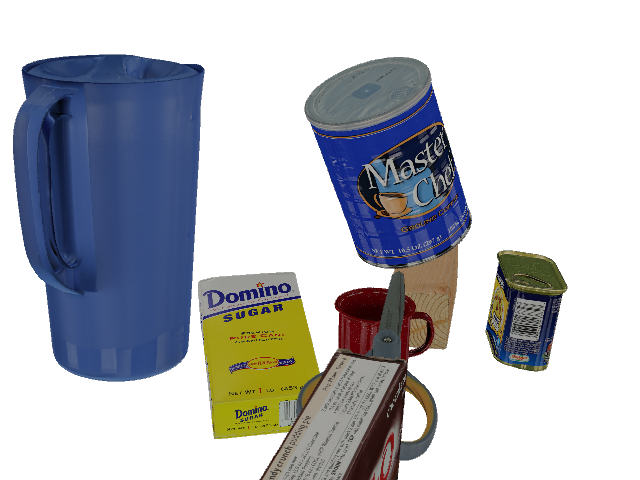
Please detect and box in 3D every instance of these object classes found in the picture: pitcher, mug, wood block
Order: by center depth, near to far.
[{"bbox_3d":[-0.161,-0.017,0.816,0.149,0.243,0.145,-5,19,-21],"label":"pitcher"},{"bbox_3d":[0.074,0.110,1.233,0.117,0.081,0.093,-2,22,-8],"label":"mug"},{"bbox_3d":[0.159,0.078,1.635,0.091,0.090,0.206,3,22,10],"label":"wood block"}]

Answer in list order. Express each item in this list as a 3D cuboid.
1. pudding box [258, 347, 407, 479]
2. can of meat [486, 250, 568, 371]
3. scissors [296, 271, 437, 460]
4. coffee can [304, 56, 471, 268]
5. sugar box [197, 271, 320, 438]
[{"bbox_3d":[0.006,0.114,0.466,0.039,0.090,0.113,10,29,14],"label":"pudding box"},{"bbox_3d":[0.194,0.066,1.018,0.057,0.084,0.102,8,18,0],"label":"can of meat"},{"bbox_3d":[0.026,0.075,0.714,0.096,0.016,0.202,-1,30,-7],"label":"scissors"},{"bbox_3d":[0.057,-0.063,0.869,0.103,0.140,0.103,-15,32,10],"label":"coffee can"},{"bbox_3d":[-0.055,0.093,0.923,0.093,0.048,0.176,-4,35,-9],"label":"sugar box"}]
